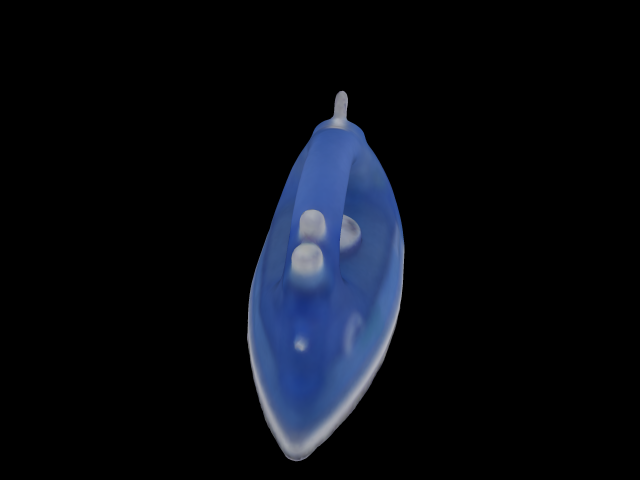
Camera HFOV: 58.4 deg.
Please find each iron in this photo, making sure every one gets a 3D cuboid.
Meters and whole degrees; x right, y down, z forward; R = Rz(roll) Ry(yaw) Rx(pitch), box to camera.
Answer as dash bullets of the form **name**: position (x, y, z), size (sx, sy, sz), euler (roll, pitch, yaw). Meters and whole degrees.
- **iron**: position (0.004, 0.001, 0.400), size (0.118, 0.141, 0.258), euler (4, 33, 6)
